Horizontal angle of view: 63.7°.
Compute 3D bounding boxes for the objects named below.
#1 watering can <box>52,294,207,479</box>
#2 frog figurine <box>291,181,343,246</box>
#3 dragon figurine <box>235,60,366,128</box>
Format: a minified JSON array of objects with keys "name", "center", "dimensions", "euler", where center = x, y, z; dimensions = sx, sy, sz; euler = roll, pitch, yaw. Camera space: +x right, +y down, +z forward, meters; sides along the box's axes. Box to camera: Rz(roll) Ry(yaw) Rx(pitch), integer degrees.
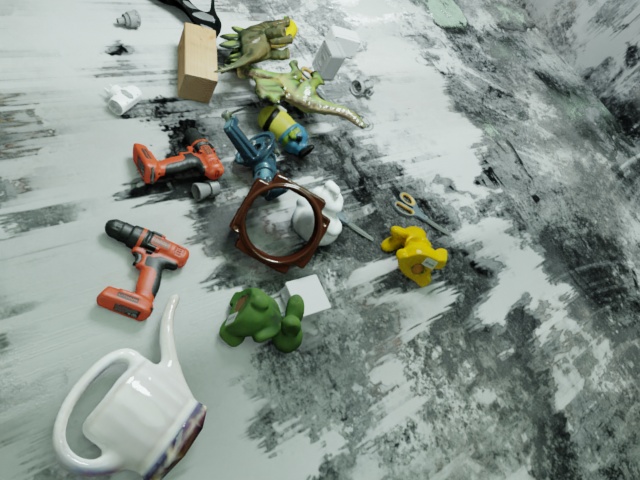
[{"name":"watering can","center":[-0.298,0.270,0.924],"dimensions":[0.224,0.102,0.355],"euler":[39,49,-3]},{"name":"frog figurine","center":[0.004,-0.065,1.291],"dimensions":[0.124,0.156,0.138],"euler":[-29,77,-38]},{"name":"dragon figurine","center":[-0.081,-0.408,1.463],"dimensions":[0.415,0.119,0.246],"euler":[37,39,26]}]
